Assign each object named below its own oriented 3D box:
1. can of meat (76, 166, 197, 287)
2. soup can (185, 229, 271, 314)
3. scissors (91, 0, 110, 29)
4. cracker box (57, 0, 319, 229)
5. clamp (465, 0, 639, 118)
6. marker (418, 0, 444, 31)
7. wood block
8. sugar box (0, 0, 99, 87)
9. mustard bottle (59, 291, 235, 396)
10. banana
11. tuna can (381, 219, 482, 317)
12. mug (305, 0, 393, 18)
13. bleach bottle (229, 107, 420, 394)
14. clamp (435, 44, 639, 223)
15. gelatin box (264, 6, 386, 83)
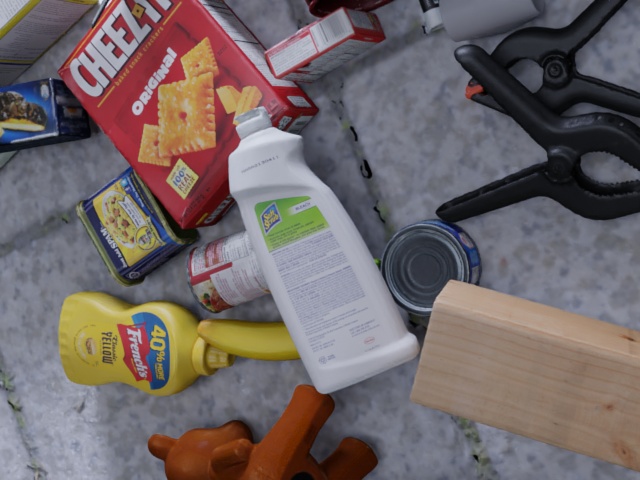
[{"bbox_3d":[-0.182,-0.018,1.071,0.084,0.057,0.102,-34,82,23],"label":"can of meat"},{"bbox_3d":[-0.068,0.023,1.013,0.102,0.068,0.068,-21,87,26],"label":"soup can"},{"bbox_3d":[-0.195,-0.243,1.001,0.016,0.201,0.096,37,140,-22],"label":"scissors"},{"bbox_3d":[-0.131,-0.143,1.023,0.164,0.072,0.214,-46,76,22],"label":"cracker box"},{"bbox_3d":[0.202,-0.153,0.879,0.172,0.039,0.120,-2,95,26],"label":"clamp"},{"bbox_3d":[0.084,-0.243,0.937,0.020,0.020,0.121,-21,87,26],"label":"marker"},{"bbox_3d":[0.189,0.108,0.868,0.206,0.090,0.090,15,104,13],"label":"wood block"},{"bbox_3d":[-0.318,-0.213,1.093,0.176,0.093,0.048,-32,82,25],"label":"sugar box"},{"bbox_3d":[-0.172,0.108,1.079,0.192,0.058,0.096,5,99,25],"label":"mustard bottle"},{"bbox_3d":[-0.019,0.079,1.006,0.198,0.037,0.069,-21,91,17],"label":"banana"},{"bbox_3d":[0.098,0.025,0.953,0.086,0.033,0.086,3,97,25],"label":"tuna can"},{"bbox_3d":[0.019,-0.246,0.937,0.117,0.093,0.081,-25,78,56],"label":"mug"},{"bbox_3d":[-0.006,0.001,0.933,0.102,0.068,0.251,-23,91,2],"label":"bleach bottle"},{"bbox_3d":[0.194,-0.060,0.885,0.210,0.036,0.165,20,127,13],"label":"clamp"},{"bbox_3d":[0.004,-0.174,0.953,0.089,0.073,0.030,-26,85,26],"label":"gelatin box"}]
